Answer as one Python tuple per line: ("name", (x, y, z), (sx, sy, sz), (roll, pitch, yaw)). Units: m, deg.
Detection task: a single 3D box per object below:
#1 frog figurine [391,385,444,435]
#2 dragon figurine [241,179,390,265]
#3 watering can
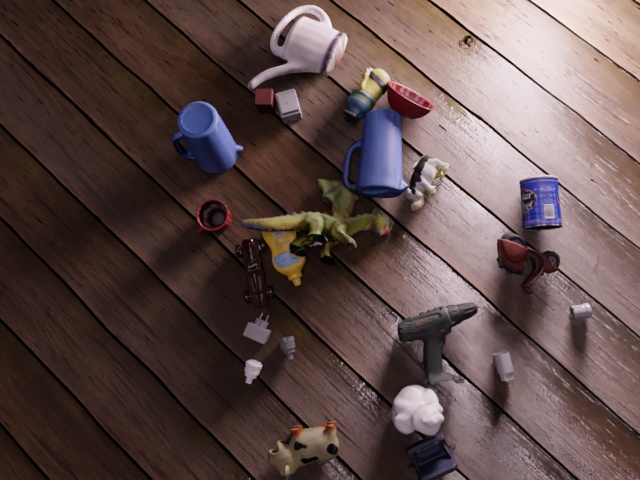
("frog figurine", (0.252, 0.450, 1.342), (0.137, 0.123, 0.158), (-35, -9, -2))
("dragon figurine", (0.004, -0.074, 1.471), (0.410, 0.248, 0.119), (19, -35, -1))
("watering can", (-0.055, -0.557, 1.548), (0.225, 0.352, 0.102), (25, -16, 7))
